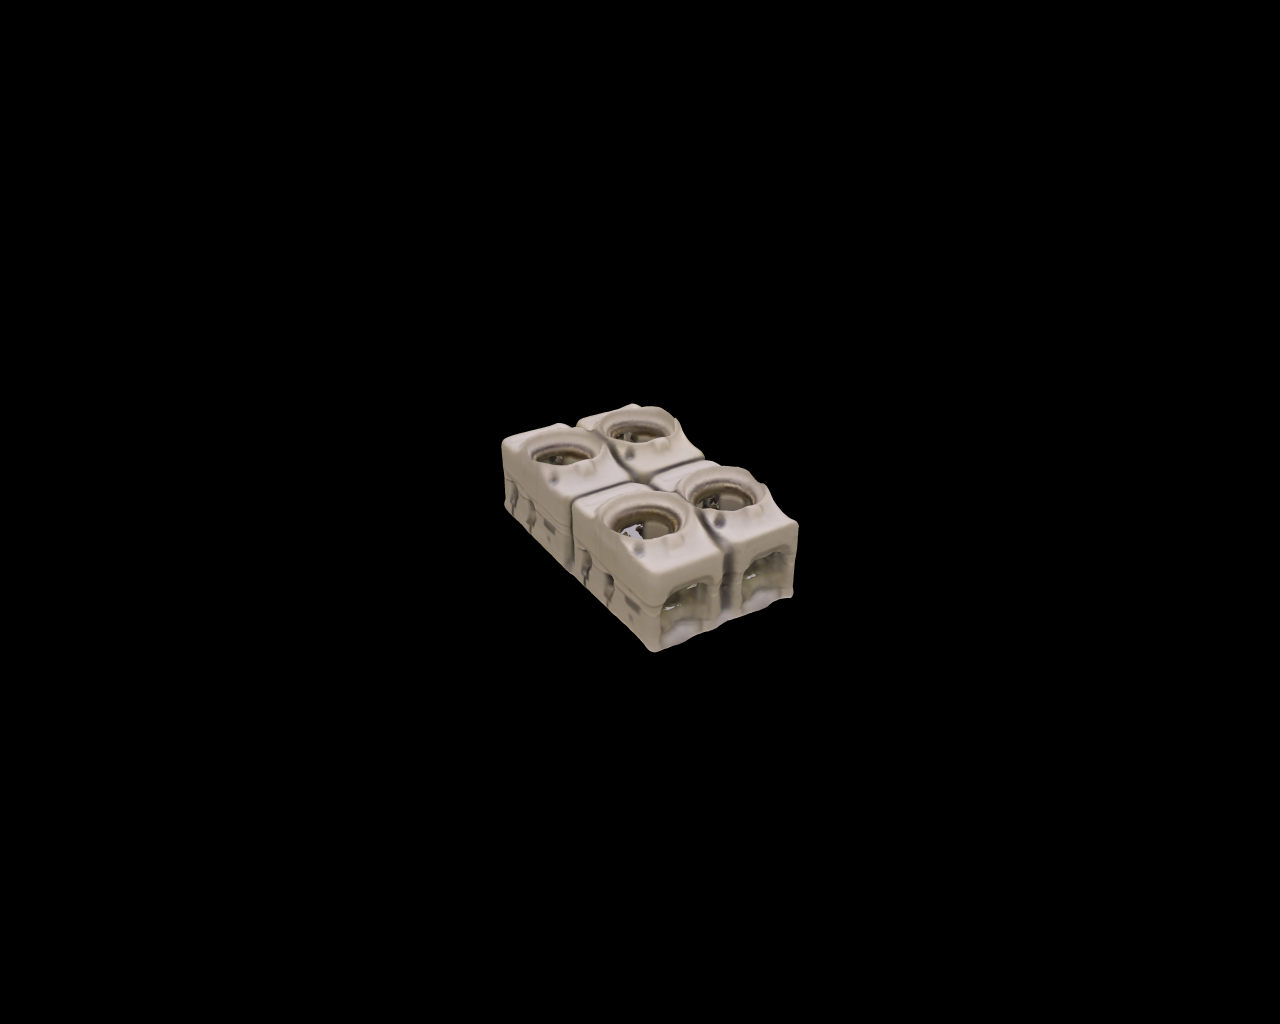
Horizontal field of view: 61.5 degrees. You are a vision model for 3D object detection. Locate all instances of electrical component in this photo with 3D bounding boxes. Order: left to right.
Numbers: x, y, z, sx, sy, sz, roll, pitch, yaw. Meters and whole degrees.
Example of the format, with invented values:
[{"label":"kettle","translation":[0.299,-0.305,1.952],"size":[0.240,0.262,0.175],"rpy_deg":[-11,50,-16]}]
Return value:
[{"label":"electrical component","translation":[0.001,-0.003,0.650],"size":[0.105,0.060,0.186],"rpy_deg":[-18,36,-27]}]
